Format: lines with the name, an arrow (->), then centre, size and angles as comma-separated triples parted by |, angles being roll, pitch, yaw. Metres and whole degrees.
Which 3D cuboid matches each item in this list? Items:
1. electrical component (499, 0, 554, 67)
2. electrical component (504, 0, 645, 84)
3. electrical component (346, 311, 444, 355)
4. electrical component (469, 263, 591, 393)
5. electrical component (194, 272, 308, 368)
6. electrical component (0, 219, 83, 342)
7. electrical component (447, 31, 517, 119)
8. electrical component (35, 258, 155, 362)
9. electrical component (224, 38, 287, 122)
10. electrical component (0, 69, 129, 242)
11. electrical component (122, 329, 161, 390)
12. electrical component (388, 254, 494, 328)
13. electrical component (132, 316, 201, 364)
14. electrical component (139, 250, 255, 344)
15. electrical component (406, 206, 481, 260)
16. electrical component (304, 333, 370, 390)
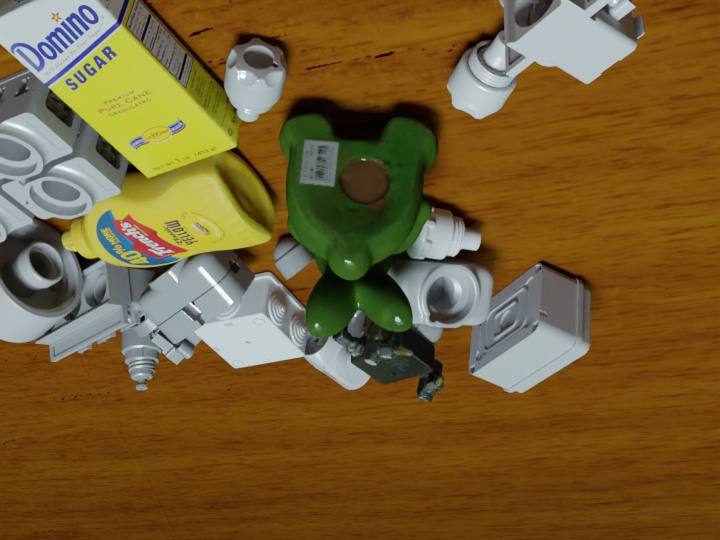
electrical component -> 0.121, -0.165, 0.704 | 0.044, 0.044, 0.065 | -10, 148, 22
electrical component -> 0.121, -0.172, 0.620 | 0.063, 0.121, 0.079 | 23, 142, -28
electrical component -> 0.037, 0.054, 1.026 | 0.059, 0.053, 0.095 | 23, 142, -23
electrical component -> 0.156, 0.056, 0.989 | 0.057, 0.078, 0.113 | 24, 142, -19
electrical component -> -0.106, 0.052, 1.050 | 0.100, 0.048, 0.099 | -12, 142, 25
electrical component -> -0.300, 0.004, 0.964 | 0.060, 0.108, 0.108 | -27, 134, 31
electrical component -> 0.090, -0.138, 0.744 | 0.043, 0.043, 0.062 | 16, 144, -14
electrical component -> -0.253, 0.034, 1.032 | 0.121, 0.078, 0.063 | -25, 157, 37
electrical component -> -0.077, -0.133, 0.779 | 0.043, 0.043, 0.062 | 11, 147, -7
electrical component -> -0.291, -0.085, 0.869 | 0.186, 0.060, 0.105 | -15, 141, 28
electrical component -> -0.222, 0.083, 1.094 | 0.040, 0.078, 0.040 | -4, 157, -2
electrical component -> 0.065, 0.018, 0.933 | 0.095, 0.053, 0.059 | 3, -173, -25
electrical component -> -0.192, 0.056, 1.064 | 0.048, 0.066, 0.055 | -46, 115, 4
electrical component -> -0.152, 0.015, 0.978 | 0.095, 0.053, 0.059 | -34, 105, 27
electrical component -> 0.071, -0.030, 0.908 | 0.062, 0.048, 0.048 | 9, 146, -16
electrical component -> -0.013, 0.090, 1.078 | 0.079, 0.043, 0.077 | 22, 165, 47
